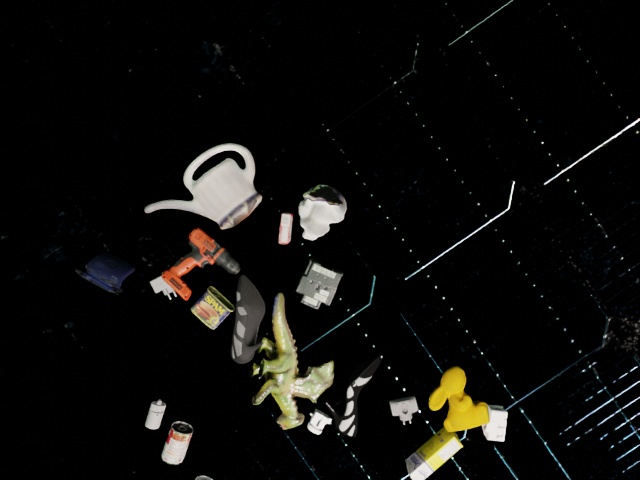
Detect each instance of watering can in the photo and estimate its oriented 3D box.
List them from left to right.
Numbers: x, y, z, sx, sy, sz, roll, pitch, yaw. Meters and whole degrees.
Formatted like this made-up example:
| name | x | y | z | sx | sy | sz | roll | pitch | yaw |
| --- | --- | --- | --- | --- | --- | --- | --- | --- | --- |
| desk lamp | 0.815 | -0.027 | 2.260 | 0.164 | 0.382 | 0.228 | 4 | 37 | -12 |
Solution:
| name | x | y | z | sx | sy | sz | roll | pitch | yaw |
| --- | --- | --- | --- | --- | --- | --- | --- | --- | --- |
| watering can | -0.320 | -0.125 | 1.503 | 0.347 | 0.104 | 0.224 | -38 | 92 | 2 |

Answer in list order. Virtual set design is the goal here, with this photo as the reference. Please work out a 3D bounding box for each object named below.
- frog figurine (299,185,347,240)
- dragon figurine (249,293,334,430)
| name | x | y | z | sx | sy | sz | roll | pitch | yaw |
| --- | --- | --- | --- | --- | --- | --- | --- | --- | --- |
| frog figurine | 0.005 | -0.076 | 1.515 | 0.137 | 0.126 | 0.155 | 4 | 130 | -7 |
| dragon figurine | -0.073 | 0.378 | 1.537 | 0.242 | 0.123 | 0.409 | 15 | 95 | -17 |
